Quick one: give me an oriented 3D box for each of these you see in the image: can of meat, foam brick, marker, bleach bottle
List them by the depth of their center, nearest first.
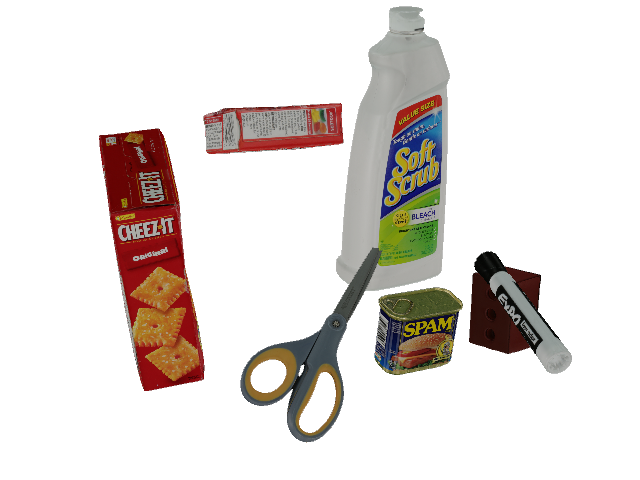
[{"bbox_3d":[0.135,0.045,0.728,0.020,0.020,0.121,0,33,-19],"label":"marker"},{"bbox_3d":[0.067,-0.084,0.974,0.102,0.251,0.068,-11,24,-25],"label":"bleach bottle"},{"bbox_3d":[0.190,0.071,1.103,0.053,0.078,0.051,14,19,43],"label":"foam brick"},{"bbox_3d":[0.118,0.112,1.310,0.102,0.084,0.057,-7,29,-24],"label":"can of meat"}]

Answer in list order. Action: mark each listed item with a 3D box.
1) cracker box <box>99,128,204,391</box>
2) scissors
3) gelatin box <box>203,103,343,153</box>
[{"bbox_3d":[-0.171,0.017,1.084,0.072,0.214,0.164,-10,34,-10],"label":"cracker box"},{"bbox_3d":[-0.008,0.075,0.919,0.096,0.201,0.016,15,-32,-3],"label":"scissors"},{"bbox_3d":[-0.034,-0.076,0.724,0.073,0.030,0.089,-5,5,-19],"label":"gelatin box"}]
